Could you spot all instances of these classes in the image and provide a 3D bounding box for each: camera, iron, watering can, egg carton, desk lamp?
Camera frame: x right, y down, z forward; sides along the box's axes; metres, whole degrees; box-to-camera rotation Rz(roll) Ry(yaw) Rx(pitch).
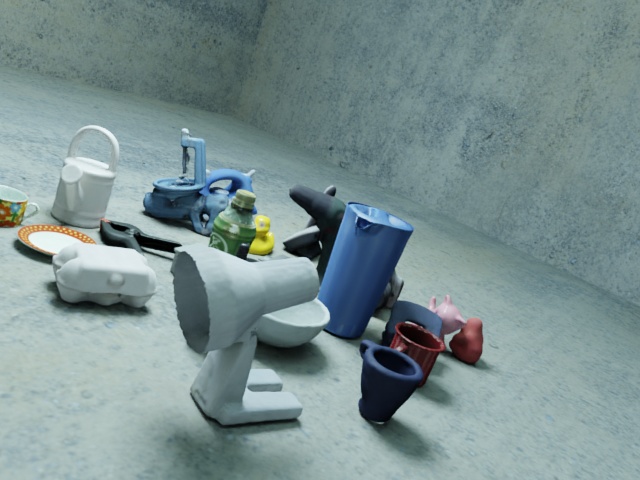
[{"bbox_3d":[0.114,0.096,1.288,0.143,0.101,0.137,23,15,7],"label":"camera"},{"bbox_3d":[-0.265,-0.124,1.475,0.118,0.141,0.259,29,17,30],"label":"iron"},{"bbox_3d":[-0.456,-0.128,1.129,0.101,0.194,0.172,13,16,-26],"label":"watering can"},{"bbox_3d":[-0.333,0.056,0.890,0.151,0.069,0.107,10,19,-36],"label":"egg carton"},{"bbox_3d":[-0.096,0.114,0.720,0.204,0.213,0.117,9,19,-38],"label":"desk lamp"}]

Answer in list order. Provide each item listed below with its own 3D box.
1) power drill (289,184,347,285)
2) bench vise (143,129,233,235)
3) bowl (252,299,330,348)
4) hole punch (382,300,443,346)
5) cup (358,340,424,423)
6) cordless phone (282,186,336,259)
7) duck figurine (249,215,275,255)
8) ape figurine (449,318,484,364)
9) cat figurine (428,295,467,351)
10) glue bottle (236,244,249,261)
[{"bbox_3d":[0.012,0.005,1.263,0.230,0.208,0.075,17,15,-16],"label":"power drill"},{"bbox_3d":[-0.287,-0.137,1.339,0.208,0.220,0.121,14,16,-25],"label":"bench vise"},{"bbox_3d":[-0.072,0.132,0.960,0.167,0.075,0.167,19,15,-5],"label":"bowl"},{"bbox_3d":[0.179,0.179,1.100,0.108,0.091,0.101,21,15,2],"label":"hole punch"},{"bbox_3d":[0.086,0.212,0.851,0.092,0.095,0.117,8,20,-41],"label":"cup"},{"bbox_3d":[-0.017,-0.054,1.478,0.094,0.185,0.148,23,15,7],"label":"cordless phone"},{"bbox_3d":[-0.143,-0.017,1.370,0.077,0.086,0.105,29,17,30],"label":"duck figurine"},{"bbox_3d":[0.311,0.203,1.192,0.078,0.092,0.076,15,16,-21],"label":"ape figurine"},{"bbox_3d":[0.250,0.164,1.196,0.067,0.118,0.127,16,15,-16],"label":"cat figurine"},{"bbox_3d":[-0.139,0.084,0.850,0.078,0.173,0.037,18,15,-9],"label":"glue bottle"}]
